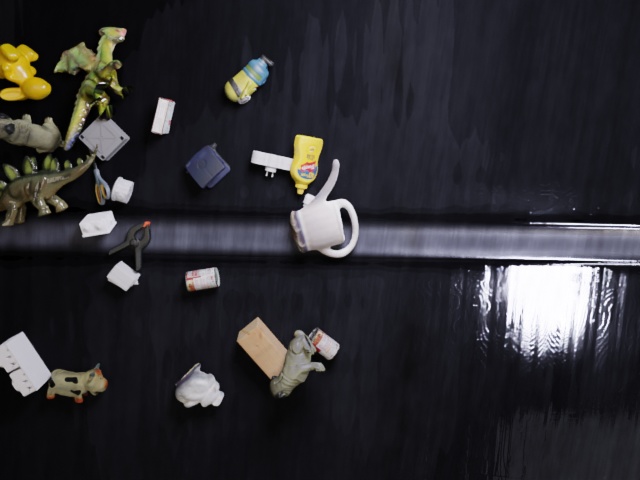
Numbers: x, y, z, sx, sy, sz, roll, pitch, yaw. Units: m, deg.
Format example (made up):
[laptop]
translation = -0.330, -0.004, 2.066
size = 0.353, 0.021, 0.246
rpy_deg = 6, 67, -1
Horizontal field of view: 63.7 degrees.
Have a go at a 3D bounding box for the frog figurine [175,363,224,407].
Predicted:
[frog figurine]
translation = -0.417, 0.528, 1.790
size = 0.160, 0.121, 0.139
rpy_deg = 46, 76, 2

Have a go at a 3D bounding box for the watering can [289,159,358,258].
[watering can]
translation = 0.005, -0.086, 1.710
size = 0.224, 0.106, 0.341
rpy_deg = -15, 114, -1

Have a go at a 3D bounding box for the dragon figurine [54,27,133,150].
[dragon figurine]
translation = -0.736, -0.501, 1.617
size = 0.245, 0.121, 0.411
rpy_deg = 40, 88, 19
